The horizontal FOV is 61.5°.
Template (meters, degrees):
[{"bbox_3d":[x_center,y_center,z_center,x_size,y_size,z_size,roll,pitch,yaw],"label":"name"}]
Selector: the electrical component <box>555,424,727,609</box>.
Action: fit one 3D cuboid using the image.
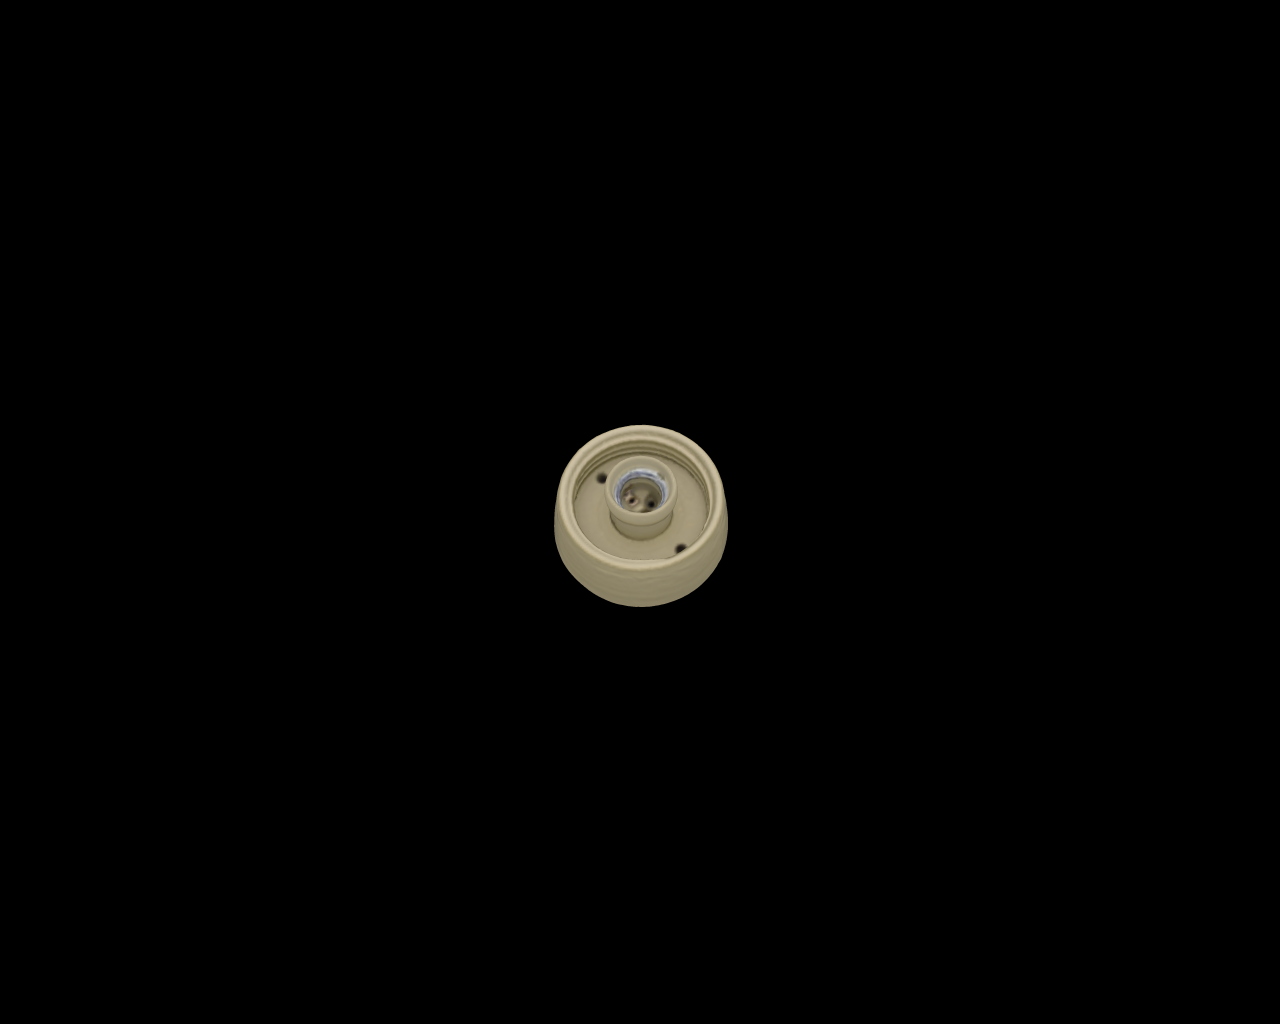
[{"bbox_3d":[0.001,-0.003,0.650,0.108,0.108,0.060,0,-27,0],"label":"electrical component"}]
